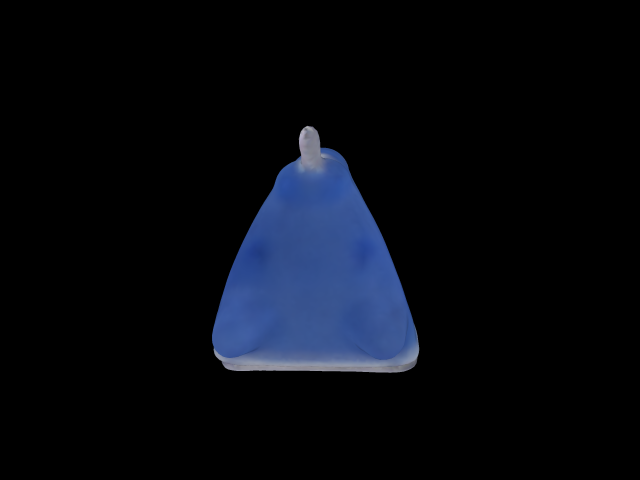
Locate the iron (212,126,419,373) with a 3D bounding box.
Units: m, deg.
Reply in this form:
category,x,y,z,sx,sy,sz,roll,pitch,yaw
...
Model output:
category,x,y,z,sx,sy,sz,roll,pitch,yaw
iron,0.004,0.001,0.400,0.118,0.141,0.258,0,7,4
